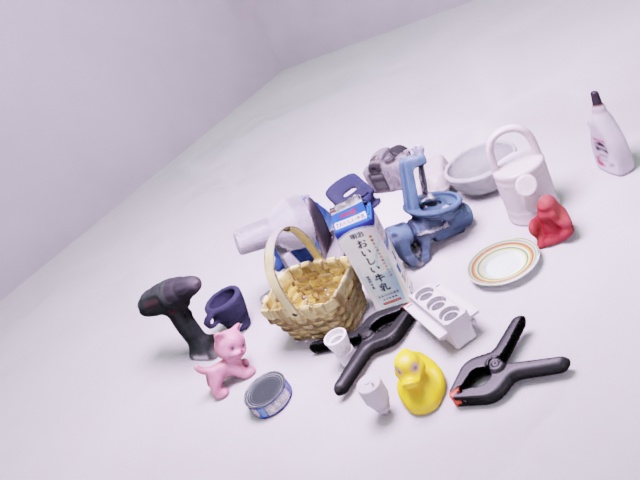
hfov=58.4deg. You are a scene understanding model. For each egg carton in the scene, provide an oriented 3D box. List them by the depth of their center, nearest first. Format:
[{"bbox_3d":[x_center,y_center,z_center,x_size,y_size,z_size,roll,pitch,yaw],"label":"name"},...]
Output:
[{"bbox_3d":[0.267,-0.144,1.387,0.107,0.069,0.150,-20,28,21],"label":"egg carton"}]

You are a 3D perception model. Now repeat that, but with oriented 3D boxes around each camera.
[{"bbox_3d":[0.200,-0.207,1.533,0.142,0.101,0.137,-4,36,43],"label":"camera"}]

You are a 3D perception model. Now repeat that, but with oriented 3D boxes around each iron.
[{"bbox_3d":[-0.045,-0.039,1.445,0.118,0.142,0.258,-13,31,33],"label":"iron"}]

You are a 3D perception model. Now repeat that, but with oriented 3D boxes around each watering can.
[{"bbox_3d":[0.384,-0.129,1.089,0.101,0.194,0.172,-31,26,0],"label":"watering can"}]

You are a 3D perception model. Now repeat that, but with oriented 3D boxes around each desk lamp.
[{"bbox_3d":[-0.085,0.030,1.281,0.203,0.214,0.117,-35,26,-9],"label":"desk lamp"}]

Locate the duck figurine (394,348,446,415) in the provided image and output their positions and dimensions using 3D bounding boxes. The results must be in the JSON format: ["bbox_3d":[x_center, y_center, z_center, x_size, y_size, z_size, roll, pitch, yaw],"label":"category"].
[{"bbox_3d":[0.143,0.202,0.877,0.077,0.086,0.104,-21,27,20],"label":"duck figurine"}]

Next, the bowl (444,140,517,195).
[{"bbox_3d":[0.367,-0.150,1.284,0.167,0.075,0.167,-24,26,13],"label":"bowl"}]

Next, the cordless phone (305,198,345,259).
[{"bbox_3d":[0.012,0.004,1.257,0.094,0.185,0.147,-30,26,1],"label":"cordless phone"}]

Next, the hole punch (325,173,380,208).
[{"bbox_3d":[0.085,-0.114,1.502,0.109,0.091,0.100,-36,26,-12],"label":"hole punch"}]

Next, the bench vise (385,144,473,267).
[{"bbox_3d":[0.196,-0.065,1.145,0.208,0.220,0.121,-43,28,-23],"label":"bench vise"}]

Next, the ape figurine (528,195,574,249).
[{"bbox_3d":[0.410,-0.039,1.019,0.076,0.092,0.077,-40,27,-18],"label":"ape figurine"}]

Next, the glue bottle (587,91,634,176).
[{"bbox_3d":[0.540,-0.206,1.086,0.037,0.173,0.078,-32,26,-3],"label":"glue bottle"}]

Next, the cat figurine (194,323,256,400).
[{"bbox_3d":[-0.191,0.232,1.142,0.128,0.118,0.067,-38,27,-15],"label":"cat figurine"}]

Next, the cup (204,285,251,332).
[{"bbox_3d":[-0.205,0.173,1.289,0.091,0.095,0.118,-8,34,39],"label":"cup"}]

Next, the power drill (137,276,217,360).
[{"bbox_3d":[-0.293,0.167,1.261,0.228,0.209,0.076,-9,33,37],"label":"power drill"}]
